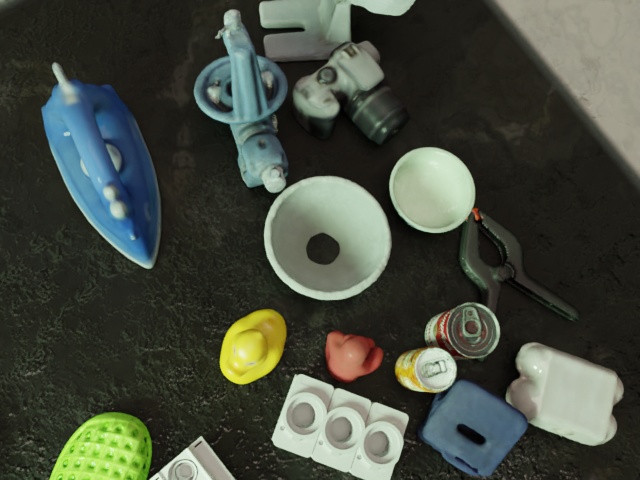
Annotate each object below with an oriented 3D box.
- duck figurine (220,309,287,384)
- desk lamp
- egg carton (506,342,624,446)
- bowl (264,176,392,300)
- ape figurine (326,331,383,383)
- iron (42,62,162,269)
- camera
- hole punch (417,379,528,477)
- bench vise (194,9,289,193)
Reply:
[{"bbox_3d":[-0.084,0.132,0.722,0.077,0.086,0.105,37,75,3],"label":"duck figurine"},{"bbox_3d":[0.023,-0.343,0.786,0.203,0.213,0.118,-8,77,-9],"label":"desk lamp"},{"bbox_3d":[0.324,0.206,0.763,0.150,0.069,0.107,19,75,-2],"label":"egg carton"},{"bbox_3d":[0.007,0.003,0.771,0.167,0.074,0.167,2,76,-7],"label":"bowl"},{"bbox_3d":[0.042,0.144,0.731,0.078,0.092,0.076,42,75,5],"label":"ape figurine"},{"bbox_3d":[-0.273,-0.093,0.725,0.119,0.141,0.258,-25,80,-12],"label":"iron"},{"bbox_3d":[0.053,-0.198,0.812,0.143,0.100,0.137,-39,84,-14],"label":"camera"},{"bbox_3d":[0.193,0.240,0.727,0.108,0.091,0.101,32,75,2],"label":"hole punch"},{"bbox_3d":[-0.078,-0.175,0.729,0.121,0.219,0.207,-37,83,-14],"label":"bench vise"}]
